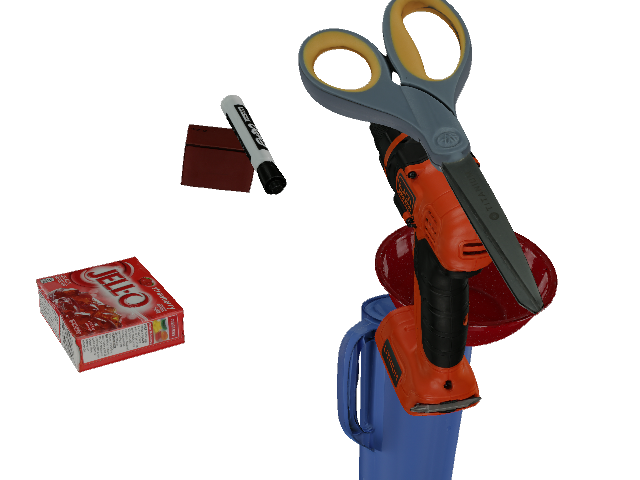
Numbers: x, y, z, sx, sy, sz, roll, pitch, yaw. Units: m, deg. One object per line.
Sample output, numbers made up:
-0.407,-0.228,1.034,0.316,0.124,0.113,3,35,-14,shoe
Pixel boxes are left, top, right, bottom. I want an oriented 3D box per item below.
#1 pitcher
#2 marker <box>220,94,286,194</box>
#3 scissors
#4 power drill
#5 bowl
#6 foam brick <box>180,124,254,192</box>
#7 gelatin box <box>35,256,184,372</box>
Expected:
0.097,0.191,1.241,0.149,0.243,0.145,6,14,8,pitcher
-0.055,-0.078,0.868,0.020,0.020,0.121,0,40,-28,marker
0.039,-0.046,0.497,0.096,0.201,0.016,-6,-38,4,scissors
0.071,0.011,0.737,0.057,0.188,0.184,-8,34,-9,power drill
0.127,0.045,0.957,0.162,0.055,0.162,2,35,-2,bowl
-0.110,-0.090,1.168,0.078,0.051,0.053,6,30,-6,foam brick
-0.140,0.046,0.709,0.073,0.030,0.089,-13,30,-26,gelatin box
